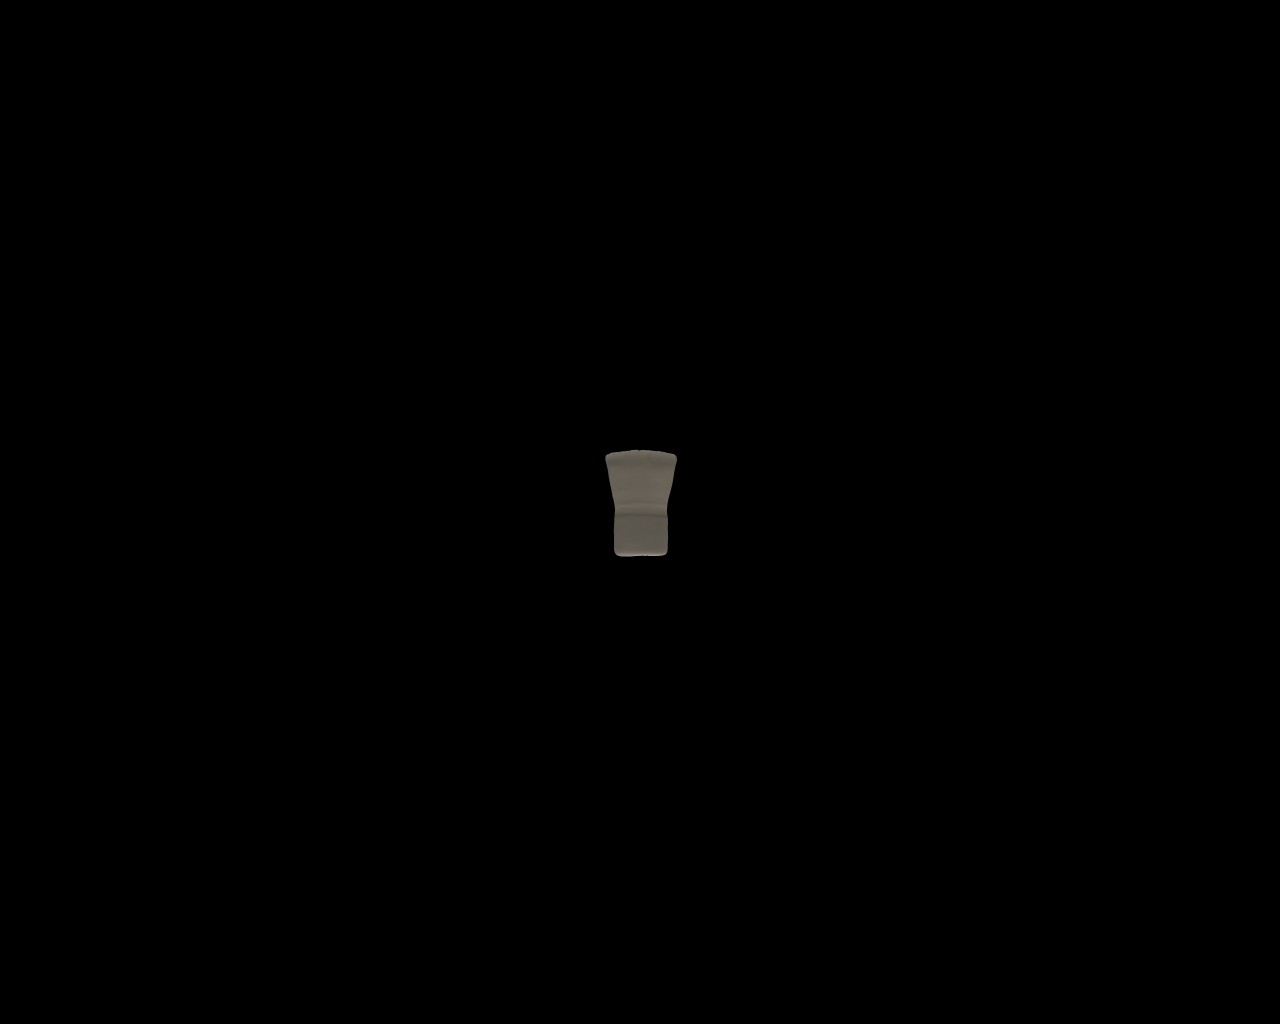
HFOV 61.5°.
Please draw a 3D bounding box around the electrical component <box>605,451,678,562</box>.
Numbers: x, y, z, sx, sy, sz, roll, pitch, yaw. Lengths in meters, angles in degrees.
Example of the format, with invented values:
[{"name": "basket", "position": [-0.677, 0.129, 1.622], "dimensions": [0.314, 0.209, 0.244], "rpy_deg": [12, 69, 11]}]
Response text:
[{"name": "electrical component", "position": [0.001, -0.003, 0.650], "dimensions": [0.044, 0.065, 0.044], "rpy_deg": [0, -3, 0]}]
